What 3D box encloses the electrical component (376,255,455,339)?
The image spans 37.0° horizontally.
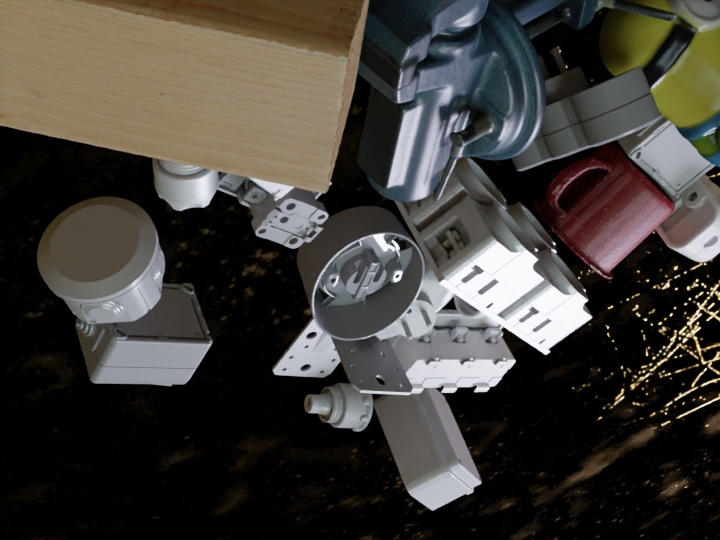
[{"bbox_3d":[0.042,0.031,0.909,0.077,0.079,0.044,-32,121,8],"label":"electrical component"}]

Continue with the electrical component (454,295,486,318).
[{"bbox_3d":[0.115,0.024,0.979,0.046,0.040,0.040,2,136,-42],"label":"electrical component"}]

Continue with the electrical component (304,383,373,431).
[{"bbox_3d":[-0.022,0.128,1.022,0.062,0.048,0.048,7,133,-29],"label":"electrical component"}]

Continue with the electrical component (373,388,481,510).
[{"bbox_3d":[0.067,0.171,1.072,0.057,0.113,0.078,-30,145,10],"label":"electrical component"}]

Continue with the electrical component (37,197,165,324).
[{"bbox_3d":[-0.173,-0.005,0.729,0.080,0.080,0.051,-21,150,-7],"label":"electrical component"}]

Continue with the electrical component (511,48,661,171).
[{"bbox_3d":[0.148,-0.123,0.772,0.052,0.073,0.138,-26,-174,-27],"label":"electrical component"}]

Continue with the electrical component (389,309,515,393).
[{"bbox_3d":[0.080,0.075,1.000,0.121,0.063,0.078,3,135,-35],"label":"electrical component"}]

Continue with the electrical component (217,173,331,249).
[{"bbox_3d":[-0.057,-0.052,0.754,0.081,0.063,0.042,19,126,-45],"label":"electrical component"}]

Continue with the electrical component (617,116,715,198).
[{"bbox_3d":[0.244,-0.115,0.870,0.062,0.061,0.096,-42,134,20],"label":"electrical component"}]

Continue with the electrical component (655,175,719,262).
[{"bbox_3d":[0.282,-0.057,0.931,0.059,0.095,0.054,19,125,-45],"label":"electrical component"}]

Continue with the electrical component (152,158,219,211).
[{"bbox_3d":[-0.116,-0.073,0.709,0.043,0.043,0.062,-14,142,-16],"label":"electrical component"}]

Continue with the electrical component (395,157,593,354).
[{"bbox_3d":[0.112,-0.015,0.869,0.060,0.105,0.186,-38,143,16],"label":"electrical component"}]

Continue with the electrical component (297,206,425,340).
[{"bbox_3d":[0.000,0.000,0.855,0.099,0.064,0.099,-17,144,-13],"label":"electrical component"}]

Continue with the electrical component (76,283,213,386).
[{"bbox_3d":[-0.171,0.049,0.812,0.096,0.061,0.061,5,134,-36],"label":"electrical component"}]

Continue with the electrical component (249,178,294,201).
[{"bbox_3d":[-0.057,-0.095,0.671,0.061,0.096,0.062,-38,143,15],"label":"electrical component"}]
